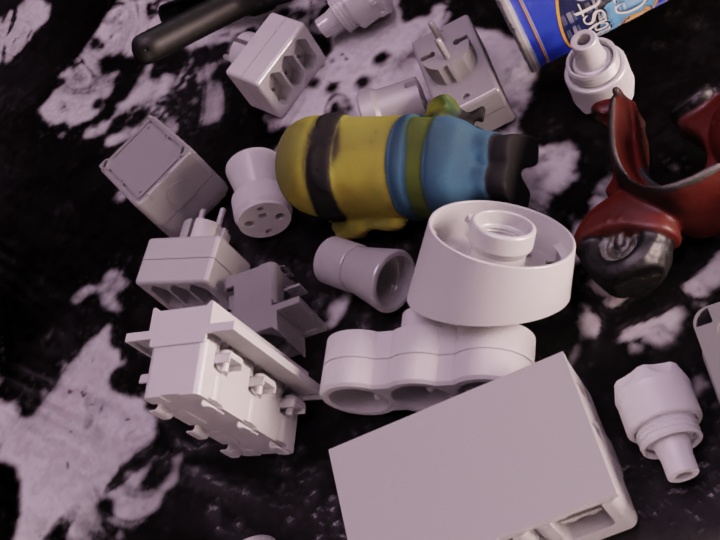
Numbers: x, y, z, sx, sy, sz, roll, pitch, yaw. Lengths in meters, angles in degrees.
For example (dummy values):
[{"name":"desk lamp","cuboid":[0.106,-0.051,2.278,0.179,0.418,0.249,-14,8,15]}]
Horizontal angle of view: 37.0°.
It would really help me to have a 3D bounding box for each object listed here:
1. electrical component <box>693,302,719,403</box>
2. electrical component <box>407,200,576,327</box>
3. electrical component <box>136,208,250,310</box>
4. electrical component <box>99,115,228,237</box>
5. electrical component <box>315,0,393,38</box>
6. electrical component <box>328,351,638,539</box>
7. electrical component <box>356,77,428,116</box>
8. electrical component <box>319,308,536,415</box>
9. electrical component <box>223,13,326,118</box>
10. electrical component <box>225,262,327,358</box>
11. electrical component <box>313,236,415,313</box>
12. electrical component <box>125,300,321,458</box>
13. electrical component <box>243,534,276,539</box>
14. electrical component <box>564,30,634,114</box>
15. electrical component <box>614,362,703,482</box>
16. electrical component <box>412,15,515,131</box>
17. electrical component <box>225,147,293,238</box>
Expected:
[{"name":"electrical component","cuboid":[0.230,0.068,0.562,0.078,0.057,0.113,-21,54,16]},{"name":"electrical component","cuboid":[0.082,-0.001,0.660,0.099,0.064,0.099,6,28,-3]},{"name":"electrical component","cuboid":[-0.120,-0.014,0.810,0.066,0.047,0.076,-2,61,28]},{"name":"electrical component","cuboid":[-0.158,-0.074,0.863,0.061,0.061,0.096,-46,43,-4]},{"name":"electrical component","cuboid":[-0.007,-0.214,0.874,0.062,0.048,0.048,-35,51,15]},{"name":"electrical component","cuboid":[0.069,0.124,0.613,0.150,0.061,0.089,-25,53,14]},{"name":"electrical component","cuboid":[0.025,-0.120,0.801,0.046,0.040,0.040,-18,54,12]},{"name":"electrical component","cuboid":[0.043,0.047,0.680,0.138,0.052,0.073,-6,59,25]},{"name":"electrical component","cuboid":[-0.082,-0.174,0.887,0.077,0.047,0.065,27,76,35]},{"name":"electrical component","cuboid":[-0.069,0.032,0.758,0.081,0.042,0.063,-19,51,17]},{"name":"electrical component","cuboid":[0.000,0.000,0.741,0.065,0.044,0.044,19,72,41]},{"name":"electrical component","cuboid":[-0.084,0.075,0.688,0.079,0.121,0.063,-8,61,25]},{"name":"electrical component","cuboid":[-0.102,0.213,0.658,0.138,0.052,0.074,-45,50,-3]},{"name":"electrical component","cuboid":[0.158,-0.135,0.722,0.043,0.062,0.043,-14,56,21]},{"name":"electrical component","cuboid":[0.168,0.086,0.594,0.043,0.043,0.062,-23,54,15]},{"name":"electrical component","cuboid":[0.067,-0.147,0.771,0.047,0.075,0.083,-25,53,13]},{"name":"electrical component","cuboid":[-0.076,-0.058,0.815,0.045,0.045,0.055,-25,53,14]}]
